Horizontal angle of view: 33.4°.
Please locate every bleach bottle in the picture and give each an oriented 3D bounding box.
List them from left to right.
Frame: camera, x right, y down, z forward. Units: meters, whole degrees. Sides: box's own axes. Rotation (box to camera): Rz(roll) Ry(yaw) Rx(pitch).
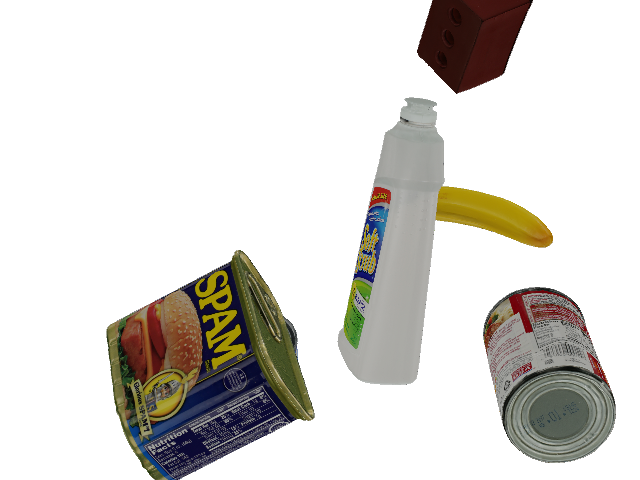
[{"bbox_3d":[0.068,-0.003,0.951,0.068,0.251,0.102,4,19,-11],"label":"bleach bottle"}]

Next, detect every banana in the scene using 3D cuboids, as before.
[{"bbox_3d":[0.157,-0.027,1.135,0.198,0.037,0.069,10,39,25],"label":"banana"}]

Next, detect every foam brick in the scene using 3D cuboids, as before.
[{"bbox_3d":[0.114,-0.160,0.802,0.051,0.053,0.078,-27,-28,-26],"label":"foam brick"}]

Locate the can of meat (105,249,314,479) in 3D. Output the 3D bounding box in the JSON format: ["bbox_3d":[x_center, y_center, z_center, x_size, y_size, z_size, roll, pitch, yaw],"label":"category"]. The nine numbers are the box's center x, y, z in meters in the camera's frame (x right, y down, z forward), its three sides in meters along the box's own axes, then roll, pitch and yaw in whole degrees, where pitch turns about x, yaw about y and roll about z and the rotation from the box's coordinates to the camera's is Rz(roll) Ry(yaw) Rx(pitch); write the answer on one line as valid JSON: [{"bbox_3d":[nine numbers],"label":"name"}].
[{"bbox_3d":[-0.060,0.065,0.552,0.084,0.057,0.102,-28,39,5],"label":"can of meat"}]

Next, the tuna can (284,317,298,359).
[{"bbox_3d":[-0.058,0.086,0.771,0.086,0.034,0.086,-2,34,1],"label":"tuna can"}]

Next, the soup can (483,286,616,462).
[{"bbox_3d":[0.141,0.082,0.666,0.068,0.068,0.102,0,25,2],"label":"soup can"}]
